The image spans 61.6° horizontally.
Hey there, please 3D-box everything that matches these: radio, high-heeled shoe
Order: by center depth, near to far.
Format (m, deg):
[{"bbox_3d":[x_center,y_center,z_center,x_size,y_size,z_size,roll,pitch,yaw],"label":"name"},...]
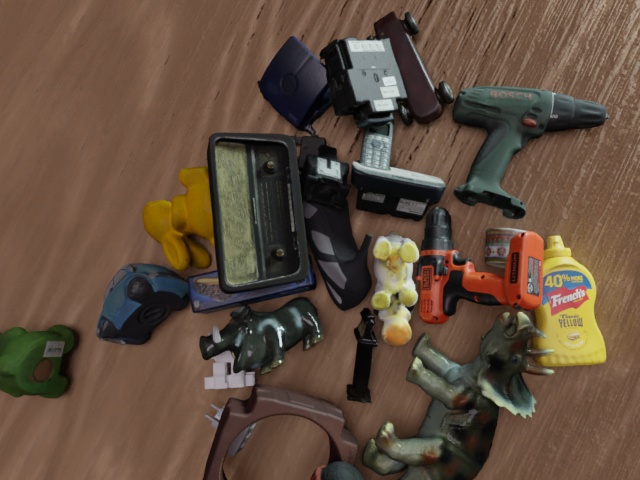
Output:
[{"bbox_3d":[-0.093,-0.040,0.795,0.131,0.073,0.229,-5,85,-15],"label":"radio"},{"bbox_3d":[-0.002,-0.003,0.883,0.249,0.086,0.145,43,128,33],"label":"high-heeled shoe"}]

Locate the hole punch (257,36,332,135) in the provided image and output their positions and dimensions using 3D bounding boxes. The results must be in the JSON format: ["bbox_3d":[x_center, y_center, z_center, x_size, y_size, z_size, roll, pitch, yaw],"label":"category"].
[{"bbox_3d":[-0.036,-0.261,0.903,0.116,0.092,0.142,-45,82,3],"label":"hole punch"}]

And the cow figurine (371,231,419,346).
[{"bbox_3d":[0.113,0.074,0.834,0.068,0.098,0.167,1,100,4],"label":"cow figurine"}]

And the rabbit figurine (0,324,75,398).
[{"bbox_3d":[-0.521,0.200,0.879,0.170,0.159,0.121,6,92,24],"label":"rabbit figurine"}]

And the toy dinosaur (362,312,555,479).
[{"bbox_3d":[0.186,0.278,0.776,0.192,0.131,0.404,25,93,11],"label":"toy dinosaur"}]

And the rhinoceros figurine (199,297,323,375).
[{"bbox_3d":[-0.087,0.144,0.820,0.190,0.073,0.112,-18,78,-21],"label":"rhinoceros figurine"}]

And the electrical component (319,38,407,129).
[{"bbox_3d":[0.071,-0.245,0.844,0.115,0.058,0.134,-13,87,-33],"label":"electrical component"}]

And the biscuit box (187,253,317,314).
[{"bbox_3d":[-0.109,0.069,0.873,0.203,0.059,0.063,-14,79,5],"label":"biscuit box"}]

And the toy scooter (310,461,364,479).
[{"bbox_3d":[0.034,0.395,0.722,0.184,0.075,0.135,46,107,2],"label":"toy scooter"}]

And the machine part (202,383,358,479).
[{"bbox_3d":[-0.060,0.325,0.786,0.201,0.087,0.201,17,87,-10],"label":"machine part"}]

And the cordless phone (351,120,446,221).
[{"bbox_3d":[0.126,-0.132,0.868,0.147,0.088,0.184,11,58,-1],"label":"cordless phone"}]

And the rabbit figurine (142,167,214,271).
[{"bbox_3d":[-0.216,-0.031,0.893,0.173,0.122,0.162,-8,89,21],"label":"rabbit figurine"}]

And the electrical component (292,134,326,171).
[{"bbox_3d":[-0.013,-0.148,0.913,0.094,0.021,0.063,8,82,9],"label":"electrical component"}]

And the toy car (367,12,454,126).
[{"bbox_3d":[0.149,-0.285,0.896,0.089,0.053,0.202,-29,76,24],"label":"toy car"}]

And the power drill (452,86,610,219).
[{"bbox_3d":[0.310,-0.142,0.838,0.232,0.086,0.207,17,88,12],"label":"power drill"}]

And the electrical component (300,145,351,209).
[{"bbox_3d":[0.007,-0.105,0.856,0.075,0.119,0.047,11,124,-13],"label":"electrical component"}]

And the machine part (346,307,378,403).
[{"bbox_3d":[0.067,0.177,0.828,0.039,0.084,0.138,7,92,-7],"label":"machine part"}]

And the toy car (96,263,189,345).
[{"bbox_3d":[-0.299,0.094,0.884,0.161,0.109,0.103,-45,55,11],"label":"toy car"}]
